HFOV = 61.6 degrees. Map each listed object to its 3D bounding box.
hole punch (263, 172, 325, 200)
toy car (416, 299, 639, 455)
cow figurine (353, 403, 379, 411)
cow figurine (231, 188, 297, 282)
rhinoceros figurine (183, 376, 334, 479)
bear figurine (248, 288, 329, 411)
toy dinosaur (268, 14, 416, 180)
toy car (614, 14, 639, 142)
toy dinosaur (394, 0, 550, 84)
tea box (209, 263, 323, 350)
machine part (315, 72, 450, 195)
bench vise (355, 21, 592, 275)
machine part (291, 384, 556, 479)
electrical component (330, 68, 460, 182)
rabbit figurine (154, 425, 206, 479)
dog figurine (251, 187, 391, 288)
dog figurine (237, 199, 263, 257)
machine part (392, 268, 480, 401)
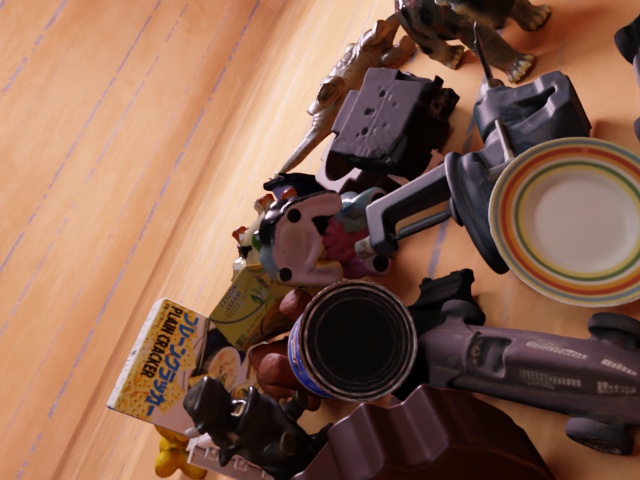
[{"bbox_3d":[-0.029,-0.060,0.914,0.116,0.142,0.092,-17,68,54],"label":"hole punch"},{"bbox_3d":[0.149,0.093,0.403,0.202,0.053,0.089,-4,56,58],"label":"toy car"},{"bbox_3d":[0.040,0.226,0.440,0.068,0.098,0.167,-7,55,59],"label":"cow figurine"},{"bbox_3d":[-0.080,0.024,0.852,0.195,0.085,0.127,-45,67,39],"label":"cow figurine"},{"bbox_3d":[-0.061,0.206,0.577,0.112,0.190,0.073,-23,36,30],"label":"rhinoceros figurine"},{"bbox_3d":[-0.043,0.148,0.685,0.196,0.132,0.120,-18,46,52],"label":"bear figurine"},{"bbox_3d":[0.045,-0.285,1.060,0.471,0.105,0.199,-49,15,7],"label":"toy dinosaur"},{"bbox_3d":[0.277,-0.128,0.405,0.073,0.056,0.202,-44,25,50],"label":"toy car"},{"bbox_3d":[0.163,-0.304,0.689,0.131,0.192,0.405,-58,23,4],"label":"toy dinosaur"},{"bbox_3d":[-0.062,0.084,0.756,0.098,0.068,0.169,-53,-21,18],"label":"tea box"},{"bbox_3d":[0.089,-0.141,0.797,0.201,0.087,0.201,-60,21,7],"label":"machine part"},{"bbox_3d":[0.135,-0.053,0.512,0.241,0.128,0.224,-26,58,27],"label":"bench vise"},{"bbox_3d":[0.066,0.179,0.349,0.179,0.179,0.056,-56,25,14],"label":"machine part"},{"bbox_3d":[0.075,-0.134,0.619,0.134,0.058,0.115,23,86,48],"label":"electrical component"},{"bbox_3d":[-0.232,0.335,0.934,0.162,0.122,0.173,-107,35,-49],"label":"rabbit figurine"},{"bbox_3d":[-0.001,-0.002,0.689,0.219,0.191,0.108,179,84,-75],"label":"dog figurine"},{"bbox_3d":[-0.106,0.040,1.022,0.190,0.121,0.172,121,167,-47],"label":"dog figurine"},{"bbox_3d":[0.111,0.093,0.527,0.084,0.039,0.139,-17,47,54],"label":"machine part"}]
